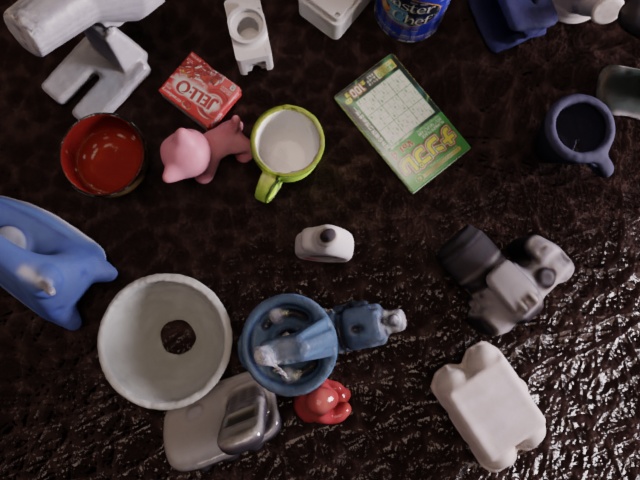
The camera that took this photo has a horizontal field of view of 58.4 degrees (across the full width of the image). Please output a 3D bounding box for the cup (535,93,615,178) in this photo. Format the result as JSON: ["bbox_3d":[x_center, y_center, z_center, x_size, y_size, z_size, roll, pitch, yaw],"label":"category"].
[{"bbox_3d":[0.339,-0.127,0.770,0.092,0.095,0.118,-34,85,-5],"label":"cup"}]

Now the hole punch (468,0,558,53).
[{"bbox_3d":[0.274,-0.335,0.795,0.101,0.091,0.108,-22,84,-4],"label":"hole punch"}]

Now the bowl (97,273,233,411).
[{"bbox_3d":[-0.191,0.128,0.736,0.167,0.074,0.167,0,83,-1],"label":"bowl"}]

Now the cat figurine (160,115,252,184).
[{"bbox_3d":[-0.152,-0.122,0.745,0.128,0.117,0.067,-33,85,-5],"label":"cat figurine"}]

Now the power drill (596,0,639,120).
[{"bbox_3d":[0.446,-0.225,0.727,0.229,0.208,0.076,9,83,0],"label":"power drill"}]

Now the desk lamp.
[{"bbox_3d":[-0.281,-0.266,0.711,0.118,0.213,0.203,39,84,4],"label":"desk lamp"}]

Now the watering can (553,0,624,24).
[{"bbox_3d":[0.371,-0.369,0.750,0.101,0.194,0.173,-18,84,-3],"label":"watering can"}]

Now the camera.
[{"bbox_3d":[0.233,0.035,0.744,0.143,0.101,0.137,-42,86,-6],"label":"camera"}]

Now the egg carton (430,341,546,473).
[{"bbox_3d":[0.218,0.213,0.738,0.107,0.069,0.150,-34,85,-5],"label":"egg carton"}]

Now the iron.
[{"bbox_3d":[-0.394,0.004,0.712,0.258,0.141,0.119,33,84,3],"label":"iron"}]

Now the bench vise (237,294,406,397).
[{"bbox_3d":[-0.006,0.105,0.670,0.207,0.219,0.121,-30,84,-5],"label":"bench vise"}]

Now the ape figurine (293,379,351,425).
[{"bbox_3d":[0.002,0.201,0.723,0.076,0.092,0.078,-21,84,-4],"label":"ape figurine"}]

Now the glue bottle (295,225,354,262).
[{"bbox_3d":[0.006,0.003,0.706,0.078,0.173,0.037,1,83,-1],"label":"glue bottle"}]

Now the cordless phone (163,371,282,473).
[{"bbox_3d":[-0.120,0.222,0.670,0.147,0.185,0.094,-25,84,-4],"label":"cordless phone"}]
